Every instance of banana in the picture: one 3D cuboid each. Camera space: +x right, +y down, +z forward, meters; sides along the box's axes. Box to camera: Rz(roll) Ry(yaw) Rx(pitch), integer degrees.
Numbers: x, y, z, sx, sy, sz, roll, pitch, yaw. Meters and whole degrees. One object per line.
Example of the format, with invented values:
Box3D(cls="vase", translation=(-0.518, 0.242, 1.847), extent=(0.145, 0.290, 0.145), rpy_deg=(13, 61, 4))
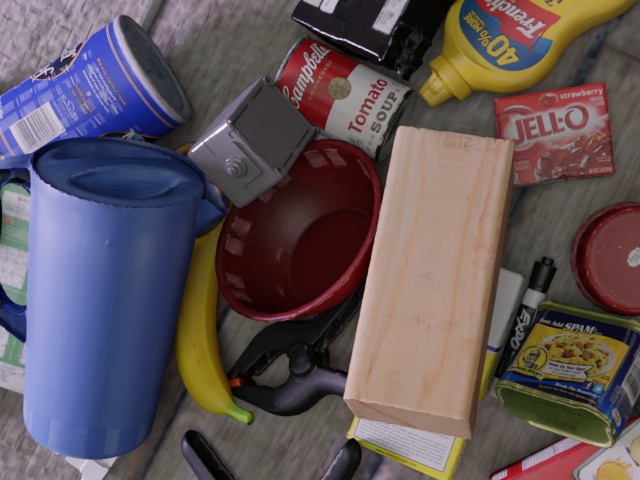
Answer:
Box3D(cls="banana", translation=(-0.093, 0.062, 0.899), extent=(0.070, 0.037, 0.198), rpy_deg=(-11, 74, 14))

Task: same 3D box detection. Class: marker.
Box3D(cls="marker", translation=(0.165, 0.071, 0.866), extent=(0.020, 0.020, 0.121), rpy_deg=(19, 94, 10))

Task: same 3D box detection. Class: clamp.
Box3D(cls="clamp", translation=(-0.001, 0.106, 0.867), extent=(0.172, 0.039, 0.120), rpy_deg=(-32, 58, 25))
Box3D(cls="clamp", translation=(-0.045, 0.255, 0.892), extent=(0.165, 0.036, 0.210), rpy_deg=(5, 99, 26))

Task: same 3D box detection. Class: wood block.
Box3D(cls="wood block", translation=(0.084, 0.032, 0.788), extent=(0.090, 0.091, 0.206), rpy_deg=(9, 74, 12))

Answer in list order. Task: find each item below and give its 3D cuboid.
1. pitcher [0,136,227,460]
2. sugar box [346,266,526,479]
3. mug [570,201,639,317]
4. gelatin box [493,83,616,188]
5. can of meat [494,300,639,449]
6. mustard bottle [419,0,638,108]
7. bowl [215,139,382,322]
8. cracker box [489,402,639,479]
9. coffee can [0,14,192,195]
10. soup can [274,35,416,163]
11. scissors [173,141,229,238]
Box3D(cls="pitcher", translation=(-0.181, 0.046, 0.844), extent=(0.149, 0.144, 0.243), rpy_deg=(30, 120, 34))
Box3D(cls="sugar box", translation=(0.095, 0.096, 0.866), extent=(0.093, 0.048, 0.176), rpy_deg=(21, 91, 15))
Box3D(cls="mug", translation=(0.253, 0.016, 0.817), extent=(0.117, 0.081, 0.093), rpy_deg=(6, 91, 11))
Box3D(cls="gelatin box", translation=(0.187, -0.083, 0.856), extent=(0.089, 0.030, 0.073), rpy_deg=(-7, 88, 11))
Box3D(cls="can of meat", translation=(0.195, 0.101, 0.808), extent=(0.102, 0.057, 0.083), rpy_deg=(12, 55, 41))
Box3D(cls="mustard bottle", translation=(0.157, -0.174, 0.848), extent=(0.192, 0.058, 0.096), rpy_deg=(-40, 79, 9))
Box3D(cls="bowl", translation=(-0.006, 0.001, 0.855), extent=(0.162, 0.055, 0.162), rpy_deg=(-21, 52, 29))
Box3D(cls="cracker box", translation=(0.261, 0.213, 0.821), extent=(0.214, 0.072, 0.164), rpy_deg=(-28, 86, 9))
Box3D(cls="coffee can", translation=(-0.193, -0.108, 0.895), extent=(0.140, 0.102, 0.103), rpy_deg=(-31, 84, 10))
Box3D(cls="soup can", translation=(0.019, -0.114, 0.871), extent=(0.102, 0.068, 0.068), rpy_deg=(28, 95, 9))
Box3D(cls="scissors", translation=(-0.152, 0.006, 0.908), extent=(0.096, 0.016, 0.202), rpy_deg=(36, 88, 34))
